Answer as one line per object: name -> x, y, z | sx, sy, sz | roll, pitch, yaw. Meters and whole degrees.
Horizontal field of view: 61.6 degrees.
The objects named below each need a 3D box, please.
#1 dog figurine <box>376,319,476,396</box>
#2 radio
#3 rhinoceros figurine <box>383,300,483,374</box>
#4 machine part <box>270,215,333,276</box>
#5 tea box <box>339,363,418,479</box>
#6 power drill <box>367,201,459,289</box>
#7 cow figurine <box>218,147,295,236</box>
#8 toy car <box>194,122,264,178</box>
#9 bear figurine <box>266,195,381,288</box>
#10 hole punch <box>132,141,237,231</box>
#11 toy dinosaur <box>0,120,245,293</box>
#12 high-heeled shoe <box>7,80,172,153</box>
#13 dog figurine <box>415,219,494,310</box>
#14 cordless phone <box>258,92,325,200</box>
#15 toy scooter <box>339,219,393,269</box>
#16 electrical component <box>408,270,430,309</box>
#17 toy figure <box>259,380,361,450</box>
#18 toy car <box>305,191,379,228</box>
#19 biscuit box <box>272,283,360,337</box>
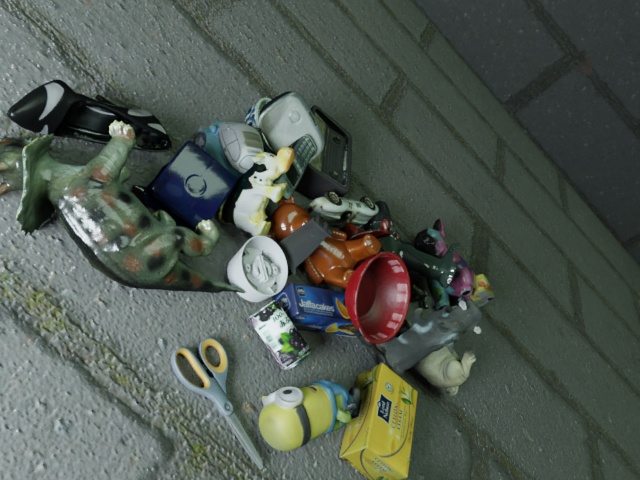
dog figurine -> 0.195, 0.233, 1.072 | 0.190, 0.121, 0.172 | -3, 68, -27
radio -> 0.004, -0.188, 1.210 | 0.131, 0.073, 0.230 | 33, 41, -25
rhinoceros figurine -> 0.201, 0.167, 0.969 | 0.073, 0.190, 0.112 | 61, -3, -6
machine part -> -0.042, 0.011, 0.943 | 0.084, 0.139, 0.039 | 56, 12, 8
tea box -> 0.103, 0.308, 0.910 | 0.098, 0.068, 0.170 | 41, 38, -18
power drill -> 0.204, 0.016, 1.205 | 0.207, 0.086, 0.232 | 20, 49, -4
cow figurine -> -0.109, -0.093, 0.932 | 0.098, 0.167, 0.068 | 24, 7, 4
toy car -> -0.155, -0.160, 0.987 | 0.109, 0.103, 0.162 | 5, 55, -45
bear figurine -> -0.005, -0.002, 1.001 | 0.195, 0.132, 0.120 | 44, 62, -22
hole punch -> -0.211, -0.083, 0.874 | 0.142, 0.092, 0.116 | 41, 41, -22
toy dinosaur -> -0.270, -0.012, 0.730 | 0.404, 0.131, 0.192 | 47, 48, -16
high-heeled shoe -> -0.327, -0.162, 0.796 | 0.145, 0.086, 0.249 | 38, 24, -3
dog figurine -> 0.318, 0.060, 1.329 | 0.191, 0.108, 0.219 | 13, 49, -41
cordless phone -> -0.070, -0.175, 1.012 | 0.146, 0.089, 0.184 | 59, 37, -37
toy scooter -> 0.102, 0.032, 1.083 | 0.075, 0.135, 0.184 | 11, 54, -45
electrical component -> 0.224, 0.100, 1.238 | 0.078, 0.045, 0.102 | 27, 43, -29
toy figure -> -0.011, 0.260, 0.813 | 0.180, 0.082, 0.089 | 10, 51, -46
toy car -> 0.049, -0.058, 1.151 | 0.201, 0.073, 0.056 | 4, 54, -46
biscuit box -> 0.010, 0.128, 0.964 | 0.202, 0.059, 0.063 | 15, 51, -41
